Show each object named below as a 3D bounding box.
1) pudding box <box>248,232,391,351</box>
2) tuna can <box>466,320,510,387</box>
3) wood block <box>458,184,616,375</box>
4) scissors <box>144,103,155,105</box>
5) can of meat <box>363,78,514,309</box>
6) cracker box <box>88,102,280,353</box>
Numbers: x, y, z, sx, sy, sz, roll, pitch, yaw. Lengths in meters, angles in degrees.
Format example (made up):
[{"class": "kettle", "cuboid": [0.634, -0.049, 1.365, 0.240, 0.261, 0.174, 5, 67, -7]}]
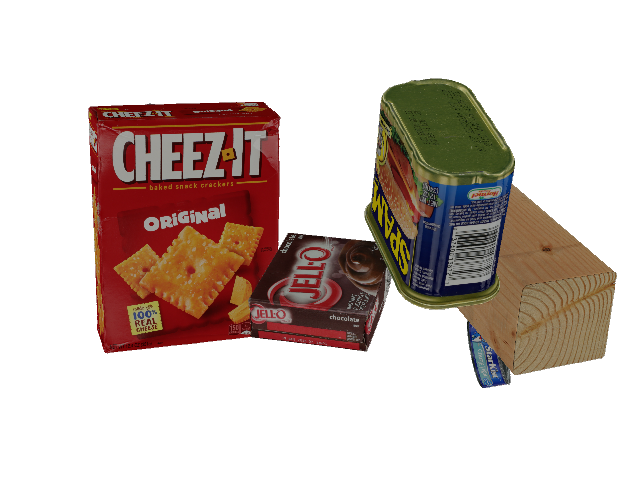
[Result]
[{"class": "pudding box", "cuboid": [0.003, 0.037, 0.813, 0.090, 0.039, 0.113, 6, 26, 12]}, {"class": "tuna can", "cuboid": [0.199, 0.130, 1.261, 0.034, 0.086, 0.086, -12, -3, 15]}, {"class": "wood block", "cuboid": [0.173, 0.024, 0.984, 0.090, 0.090, 0.206, -8, 29, -16]}, {"class": "scissors", "cuboid": [-0.173, -0.068, 1.194, 0.016, 0.201, 0.096, -17, 20, 45]}, {"class": "can of meat", "cuboid": [0.063, -0.028, 0.576, 0.057, 0.084, 0.102, -6, 38, -12]}, {"class": "cracker box", "cuboid": [-0.122, -0.013, 0.967, 0.164, 0.214, 0.072, -4, 19, -18]}]
